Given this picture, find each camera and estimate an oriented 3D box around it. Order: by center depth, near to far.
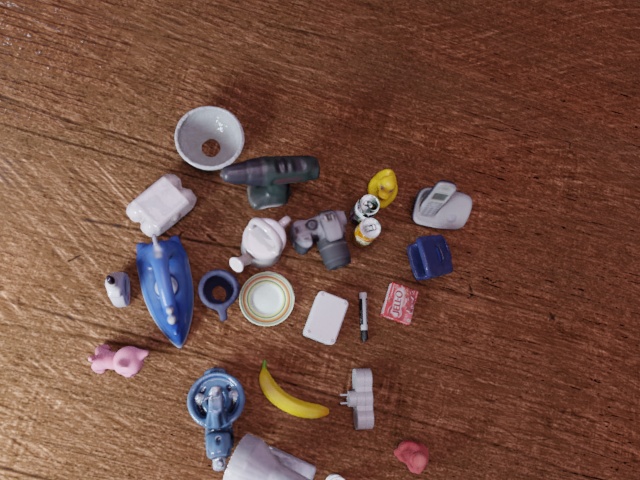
[{"bbox_3d":[0.013,0.005,1.391,0.143,0.100,0.137,-18,80,-14],"label":"camera"}]

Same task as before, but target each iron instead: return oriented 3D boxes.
[{"bbox_3d":[-0.341,0.112,1.281,0.119,0.141,0.258,-13,79,-13],"label":"iron"}]

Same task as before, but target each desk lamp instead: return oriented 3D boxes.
[{"bbox_3d":[-0.099,0.491,1.197,0.203,0.213,0.118,25,74,-3],"label":"desk lamp"}]

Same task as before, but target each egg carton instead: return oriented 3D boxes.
[{"bbox_3d":[-0.374,-0.082,1.358,0.107,0.069,0.150,44,74,2],"label":"egg carton"}]

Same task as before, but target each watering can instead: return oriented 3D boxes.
[{"bbox_3d":[-0.132,0.007,1.316,0.101,0.194,0.173,24,74,-3],"label":"watering can"}]

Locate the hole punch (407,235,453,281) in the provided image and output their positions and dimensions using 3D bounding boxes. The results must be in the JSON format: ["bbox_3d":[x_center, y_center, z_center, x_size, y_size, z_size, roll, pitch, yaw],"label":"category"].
[{"bbox_3d":[0.283,0.039,1.437,0.101,0.091,0.108,-13,79,-13],"label":"hole punch"}]

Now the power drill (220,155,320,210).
[{"bbox_3d":[-0.120,-0.139,1.345,0.230,0.208,0.075,-12,79,-12],"label":"power drill"}]

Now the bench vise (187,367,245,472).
[{"bbox_3d":[-0.204,0.371,1.203,0.121,0.219,0.207,-21,81,-14],"label":"bench vise"}]

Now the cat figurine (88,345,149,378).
[{"bbox_3d":[-0.435,0.261,1.240,0.128,0.117,0.067,7,76,-8],"label":"cat figurine"}]

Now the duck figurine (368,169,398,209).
[{"bbox_3d":[0.168,-0.139,1.461,0.077,0.086,0.104,21,74,-4],"label":"duck figurine"}]

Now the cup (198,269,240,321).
[{"bbox_3d":[-0.230,0.132,1.320,0.092,0.095,0.118,-10,79,-12],"label":"cup"}]

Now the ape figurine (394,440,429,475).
[{"bbox_3d":[0.220,0.500,1.315,0.076,0.092,0.078,-9,78,-12],"label":"ape figurine"}]

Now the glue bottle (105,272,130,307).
[{"bbox_3d":[-0.444,0.100,1.248,0.037,0.173,0.078,-6,78,-11],"label":"glue bottle"}]

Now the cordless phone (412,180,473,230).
[{"bbox_3d":[0.320,-0.095,1.426,0.147,0.185,0.094,6,76,-8],"label":"cordless phone"}]

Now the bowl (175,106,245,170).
[{"bbox_3d":[-0.271,-0.240,1.412,0.167,0.074,0.167,2,76,-10],"label":"bowl"}]
